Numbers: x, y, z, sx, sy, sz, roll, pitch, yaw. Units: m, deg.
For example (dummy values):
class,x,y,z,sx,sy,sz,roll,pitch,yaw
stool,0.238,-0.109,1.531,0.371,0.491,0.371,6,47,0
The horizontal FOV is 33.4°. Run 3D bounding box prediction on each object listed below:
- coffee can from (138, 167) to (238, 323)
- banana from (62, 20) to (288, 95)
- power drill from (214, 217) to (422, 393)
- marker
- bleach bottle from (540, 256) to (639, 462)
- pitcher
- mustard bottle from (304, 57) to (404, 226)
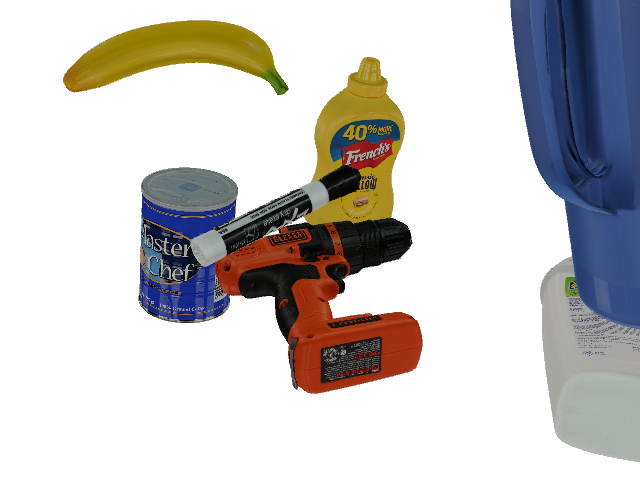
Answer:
class,x,y,z,sx,sy,sz,roll,pitch,yaw
coffee can,-0.145,0.004,1.162,0.103,0.140,0.103,5,26,-3
banana,-0.128,-0.165,0.950,0.197,0.069,0.037,-1,-33,-4
power drill,0.017,0.045,0.910,0.184,0.057,0.188,-12,31,-14
marker,-0.025,-0.018,0.669,0.121,0.020,0.020,-28,12,-23
bleach bottle,0.222,0.071,0.818,0.102,0.068,0.250,9,23,6
pitcher,0.179,-0.074,0.576,0.149,0.243,0.145,-7,22,7
mustard bottle,0.040,-0.100,1.126,0.096,0.192,0.058,-4,32,-20
